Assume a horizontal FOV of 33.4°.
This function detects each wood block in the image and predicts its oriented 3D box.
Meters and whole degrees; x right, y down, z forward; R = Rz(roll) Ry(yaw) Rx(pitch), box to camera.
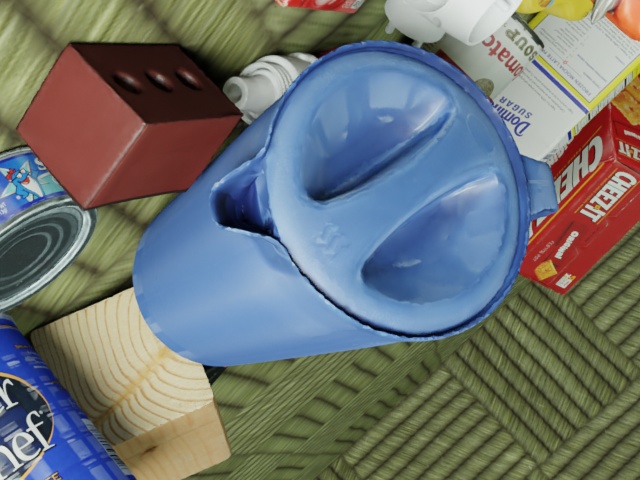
[{"bbox_3d":[-0.122,0.112,0.743,0.090,0.090,0.206,-23,162,-10],"label":"wood block"}]

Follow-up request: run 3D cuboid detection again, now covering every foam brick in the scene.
[{"bbox_3d":[-0.084,-0.053,0.478,0.051,0.053,0.078,-50,165,26],"label":"foam brick"}]

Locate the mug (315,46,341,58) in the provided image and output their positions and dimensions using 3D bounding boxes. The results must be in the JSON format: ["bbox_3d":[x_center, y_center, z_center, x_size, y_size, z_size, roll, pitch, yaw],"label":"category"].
[{"bbox_3d":[0.008,-0.063,0.650,0.117,0.093,0.081,-5,155,-1],"label":"mug"}]

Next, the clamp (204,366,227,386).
[{"bbox_3d":[-0.159,0.159,0.920,0.210,0.036,0.164,-43,166,-3],"label":"clamp"}]

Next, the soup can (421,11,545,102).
[{"bbox_3d":[0.094,-0.117,0.729,0.102,0.068,0.068,-45,165,11],"label":"soup can"}]

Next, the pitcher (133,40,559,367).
[{"bbox_3d":[-0.004,0.001,0.562,0.145,0.149,0.243,-57,-165,-25],"label":"pitcher"}]

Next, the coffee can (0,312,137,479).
[{"bbox_3d":[-0.171,0.122,0.577,0.102,0.140,0.103,-39,165,-12],"label":"coffee can"}]

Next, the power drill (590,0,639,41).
[{"bbox_3d":[0.065,-0.135,0.369,0.184,0.188,0.057,-18,138,-53],"label":"power drill"}]

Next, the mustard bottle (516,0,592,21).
[{"bbox_3d":[0.137,-0.186,0.650,0.191,0.058,0.096,-16,129,-59],"label":"mustard bottle"}]

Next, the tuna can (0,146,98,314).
[{"bbox_3d":[-0.147,-0.002,0.497,0.086,0.034,0.086,-39,165,-13],"label":"tuna can"}]

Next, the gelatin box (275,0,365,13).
[{"bbox_3d":[0.017,-0.150,0.507,0.089,0.030,0.073,-50,164,25],"label":"gelatin box"}]

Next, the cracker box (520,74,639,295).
[{"bbox_3d":[0.251,-0.080,1.038,0.164,0.072,0.213,-55,-162,41],"label":"cracker box"}]

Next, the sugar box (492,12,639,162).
[{"bbox_3d":[0.211,-0.150,0.894,0.176,0.093,0.048,-44,165,10],"label":"sugar box"}]
